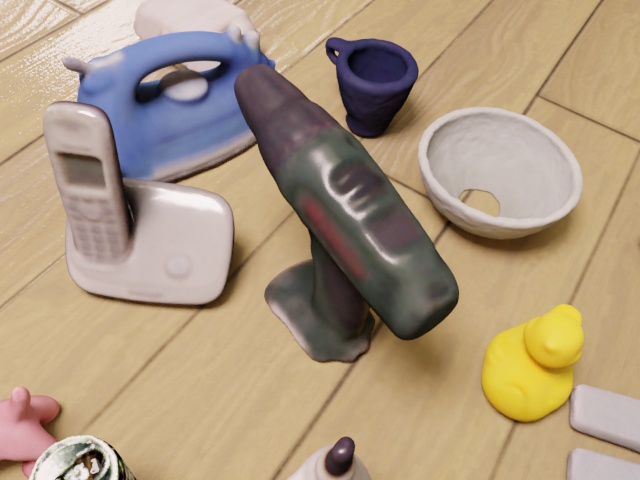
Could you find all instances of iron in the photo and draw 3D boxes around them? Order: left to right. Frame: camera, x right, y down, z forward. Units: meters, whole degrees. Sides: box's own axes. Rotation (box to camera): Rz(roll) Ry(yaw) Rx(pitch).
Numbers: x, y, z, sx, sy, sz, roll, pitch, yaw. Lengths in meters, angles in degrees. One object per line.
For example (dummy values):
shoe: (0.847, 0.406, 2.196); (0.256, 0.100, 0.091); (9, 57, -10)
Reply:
iron: (-0.137, -0.163, 0.604); (0.259, 0.141, 0.118); (-26, 60, -23)

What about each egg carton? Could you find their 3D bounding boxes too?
egg carton: (-0.155, -0.259, 0.717); (0.150, 0.069, 0.107); (33, 57, 17)

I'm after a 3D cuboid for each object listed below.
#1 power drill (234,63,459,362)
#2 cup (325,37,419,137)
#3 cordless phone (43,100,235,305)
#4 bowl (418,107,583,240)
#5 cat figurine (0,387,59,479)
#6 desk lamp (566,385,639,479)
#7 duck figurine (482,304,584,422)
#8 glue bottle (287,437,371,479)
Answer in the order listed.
power drill: (0.004, 0.002, 0.456); (0.076, 0.208, 0.229); (-31, 63, -25)
cup: (0.049, -0.174, 0.661); (0.117, 0.095, 0.092); (36, 58, 19)
cordless phone: (-0.147, -0.028, 0.476); (0.147, 0.185, 0.094); (5, 53, -3)
bowl: (0.180, -0.059, 0.604); (0.167, 0.075, 0.167); (3, 54, -4)
cat figurine: (-0.255, 0.133, 0.388); (0.128, 0.118, 0.067); (-18, 57, -18)
desk lamp: (0.310, 0.139, 0.386); (0.203, 0.213, 0.118); (15, 54, 5)
duck figurine: (0.186, 0.097, 0.482); (0.077, 0.086, 0.105); (36, 58, 19)
glue bottle: (0.004, 0.158, 0.364); (0.078, 0.173, 0.037); (-26, 60, -22)
